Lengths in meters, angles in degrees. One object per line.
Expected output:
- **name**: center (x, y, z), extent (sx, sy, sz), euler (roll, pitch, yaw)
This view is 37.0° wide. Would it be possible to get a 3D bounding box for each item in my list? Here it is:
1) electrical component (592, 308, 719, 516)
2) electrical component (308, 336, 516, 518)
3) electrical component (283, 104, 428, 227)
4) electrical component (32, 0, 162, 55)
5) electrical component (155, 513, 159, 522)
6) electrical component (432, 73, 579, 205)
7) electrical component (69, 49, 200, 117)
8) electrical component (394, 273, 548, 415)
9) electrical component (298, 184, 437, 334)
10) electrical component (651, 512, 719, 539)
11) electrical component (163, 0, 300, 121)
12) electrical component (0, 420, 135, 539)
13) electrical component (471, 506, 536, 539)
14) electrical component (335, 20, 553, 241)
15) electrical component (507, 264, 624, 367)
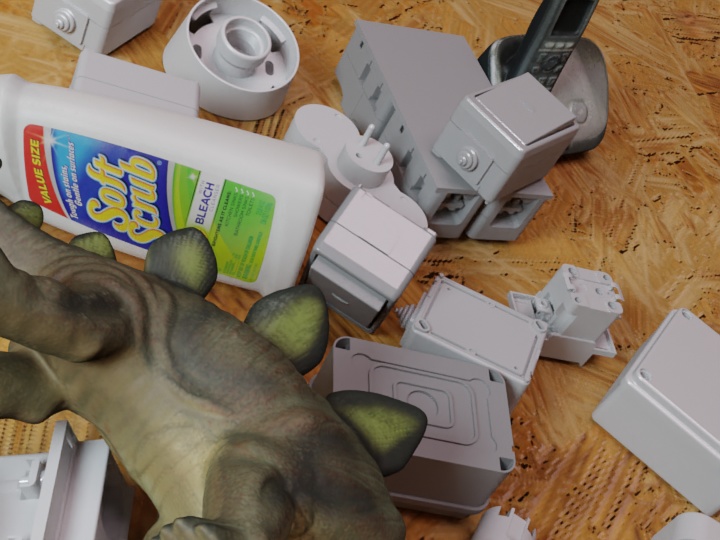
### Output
- **electrical component**: center (0.237, 0.097, 0.761), extent (0.109, 0.056, 0.109), euler (41, 42, 10)
- **electrical component**: center (0.027, 0.094, 0.633), extent (0.113, 0.057, 0.078), euler (13, 45, -15)
- **electrical component**: center (0.000, -0.070, 0.769), extent (0.052, 0.073, 0.138), euler (-16, 59, -40)
- **electrical component**: center (-0.193, -0.205, 0.793), extent (0.062, 0.061, 0.096), euler (34, 41, 3)
- **electrical component**: center (-0.062, 0.133, 0.557), extent (0.081, 0.043, 0.043), euler (20, 43, -13)
- **electrical component**: center (0.103, -0.096, 0.771), extent (0.061, 0.061, 0.096), euler (47, 43, 17)
- **electrical component**: center (-0.147, -0.093, 0.711), extent (0.096, 0.061, 0.061), euler (14, 44, -19)
- **electrical component**: center (0.063, 0.053, 0.701), extent (0.096, 0.061, 0.061), euler (26, 41, 4)
- **electrical component**: center (0.000, 0.000, 0.697), extent (0.062, 0.096, 0.061), euler (33, 69, 2)
- **electrical component**: center (0.222, 0.201, 0.653), extent (0.095, 0.053, 0.059), euler (32, 41, 0)
- **electrical component**: center (-0.097, -0.160, 0.824), extent (0.099, 0.064, 0.099), euler (13, 59, -22)
- **electrical component**: center (-0.144, 0.140, 0.479), extent (0.063, 0.078, 0.121), euler (-5, 46, 4)
- **electrical component**: center (0.079, 0.163, 0.616), extent (0.040, 0.040, 0.046), euler (34, 35, 3)
- **electrical component**: center (0.059, -0.109, 0.852), extent (0.105, 0.060, 0.186), euler (1, 49, -30)
- **electrical component**: center (0.151, 0.031, 0.769), extent (0.081, 0.063, 0.042), euler (11, 44, -22)
